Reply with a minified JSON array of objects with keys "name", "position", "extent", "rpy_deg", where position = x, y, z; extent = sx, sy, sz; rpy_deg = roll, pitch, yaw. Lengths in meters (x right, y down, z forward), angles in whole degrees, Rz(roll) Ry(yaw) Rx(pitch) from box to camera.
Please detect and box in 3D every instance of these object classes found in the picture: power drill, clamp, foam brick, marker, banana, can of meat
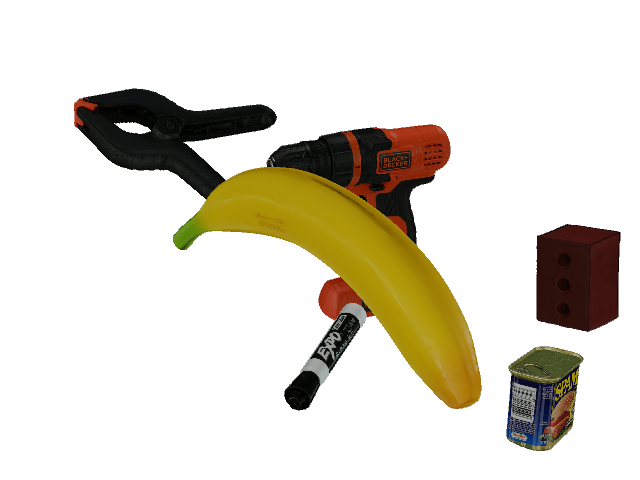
[{"name":"power drill","position":[0.037,-0.017,1.035],"extent":[0.184,0.188,0.057],"rpy_deg":[-9,27,-19]},{"name":"clamp","position":[-0.121,-0.093,0.910],"extent":[0.171,0.120,0.039],"rpy_deg":[24,-42,0]},{"name":"foam brick","position":[0.217,0.031,0.900],"extent":[0.053,0.078,0.051],"rpy_deg":[11,21,42]},{"name":"marker","position":[0.004,0.079,0.734],"extent":[0.020,0.020,0.121],"rpy_deg":[0,25,23]},{"name":"banana","position":[0.008,0.009,0.536],"extent":[0.198,0.070,0.037],"rpy_deg":[28,23,33]},{"name":"can of meat","position":[0.242,0.171,1.158],"extent":[0.058,0.084,0.101],"rpy_deg":[11,16,31]}]
